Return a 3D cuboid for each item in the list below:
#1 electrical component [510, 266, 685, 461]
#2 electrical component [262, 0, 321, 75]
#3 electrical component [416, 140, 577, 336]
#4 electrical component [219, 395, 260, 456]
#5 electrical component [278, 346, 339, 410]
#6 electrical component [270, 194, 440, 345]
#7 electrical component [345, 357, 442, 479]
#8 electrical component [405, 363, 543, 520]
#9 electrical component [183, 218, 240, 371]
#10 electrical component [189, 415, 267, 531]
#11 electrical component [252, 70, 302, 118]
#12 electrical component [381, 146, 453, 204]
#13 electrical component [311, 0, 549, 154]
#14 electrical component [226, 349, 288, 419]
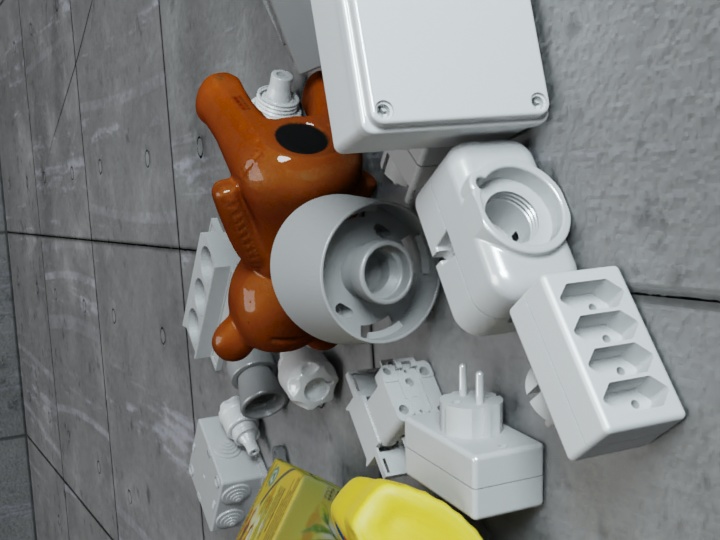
[{"bbox_3d":[0.107,0.054,0.535,0.075,0.047,0.083,122,135,-53],"label":"electrical component"},{"bbox_3d":[-0.046,-0.211,0.740,0.108,0.056,0.108,68,178,-57],"label":"electrical component"},{"bbox_3d":[0.074,-0.020,0.580,0.059,0.054,0.095,126,132,-55],"label":"electrical component"},{"bbox_3d":[-0.113,0.153,1.042,0.061,0.035,0.035,58,145,39],"label":"electrical component"},{"bbox_3d":[-0.047,0.082,0.874,0.062,0.043,0.043,-135,45,-55],"label":"electrical component"},{"bbox_3d":[0.000,0.000,0.692,0.064,0.099,0.099,4,99,59],"label":"electrical component"},{"bbox_3d":[0.026,0.095,0.725,0.081,0.042,0.063,68,149,29],"label":"electrical component"},{"bbox_3d":[0.066,0.094,0.633,0.083,0.047,0.075,-160,67,-63],"label":"electrical component"},{"bbox_3d":[-0.120,0.022,0.992,0.121,0.063,0.078,109,145,-42],"label":"electrical component"},{"bbox_3d":[-0.135,0.203,1.083,0.099,0.048,0.099,107,146,-40],"label":"electrical component"},{"bbox_3d":[-0.068,-0.131,0.870,0.043,0.043,0.062,58,143,43],"label":"electrical component"},{"bbox_3d":[0.035,-0.076,0.659,0.075,0.047,0.083,107,146,-41],"label":"electrical component"},{"bbox_3d":[0.036,-0.122,0.575,0.056,0.109,0.108,156,106,-67],"label":"electrical component"},{"bbox_3d":[-0.094,0.101,0.978,0.045,0.045,0.055,111,144,-45],"label":"electrical component"}]
